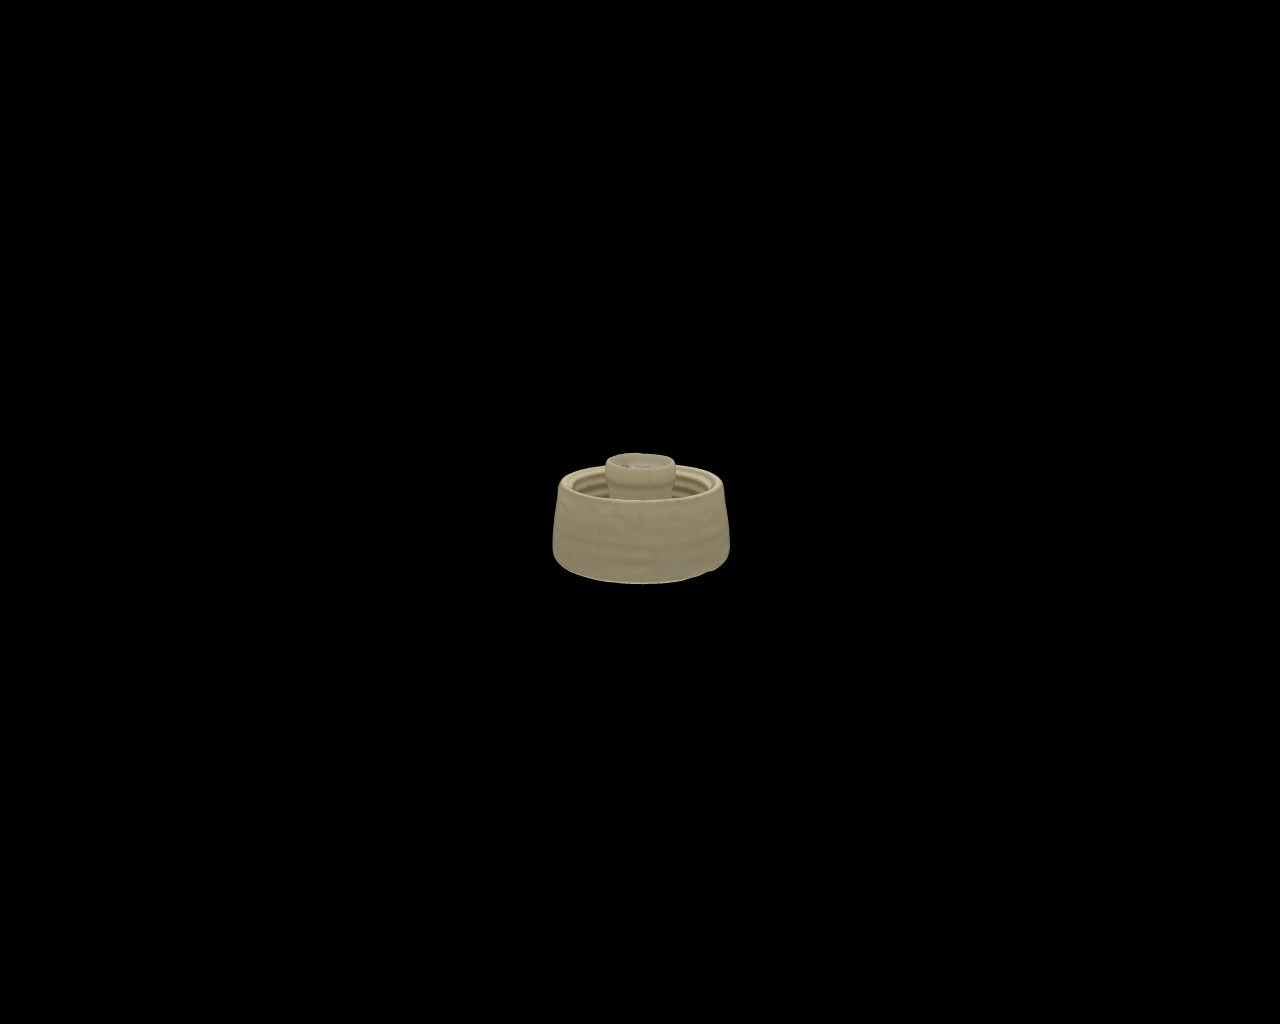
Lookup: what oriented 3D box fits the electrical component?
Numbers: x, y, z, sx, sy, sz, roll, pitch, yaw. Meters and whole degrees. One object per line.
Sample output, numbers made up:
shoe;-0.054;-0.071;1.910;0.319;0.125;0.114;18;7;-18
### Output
electrical component;0.001;-0.003;0.650;0.108;0.060;0.108;0;16;0
